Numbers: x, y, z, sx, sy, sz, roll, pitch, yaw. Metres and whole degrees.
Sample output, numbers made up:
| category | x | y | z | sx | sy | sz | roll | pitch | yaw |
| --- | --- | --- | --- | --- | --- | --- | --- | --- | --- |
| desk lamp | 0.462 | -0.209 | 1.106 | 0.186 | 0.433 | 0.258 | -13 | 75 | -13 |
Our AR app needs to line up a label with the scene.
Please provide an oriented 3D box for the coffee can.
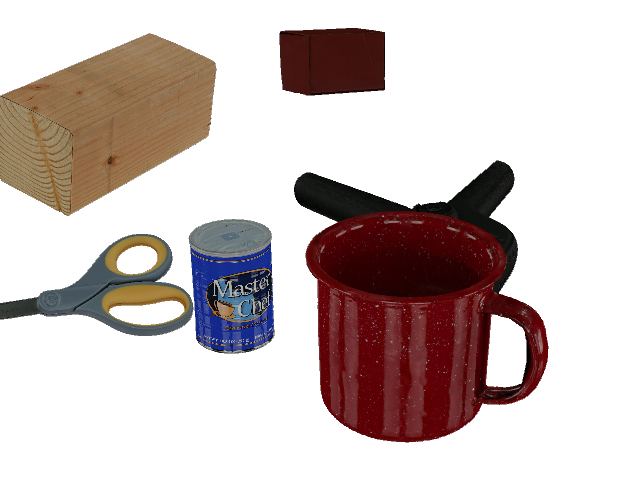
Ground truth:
| category | x | y | z | sx | sy | sz | roll | pitch | yaw |
| --- | --- | --- | --- | --- | --- | --- | --- | --- | --- |
| coffee can | -0.111 | 0.057 | 1.347 | 0.103 | 0.140 | 0.103 | -1 | 24 | 0 |

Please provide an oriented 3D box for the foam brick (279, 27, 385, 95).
| category | x | y | z | sx | sy | sz | roll | pitch | yaw |
| --- | --- | --- | --- | --- | --- | --- | --- | --- | --- |
| foam brick | 0.011 | -0.154 | 0.918 | 0.078 | 0.051 | 0.053 | -8 | 18 | -28 |

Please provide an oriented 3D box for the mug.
| category | x | y | z | sx | sy | sz | roll | pitch | yaw |
| --- | --- | --- | --- | --- | --- | --- | --- | --- | --- |
| mug | 0.051 | 0.044 | 0.506 | 0.117 | 0.081 | 0.093 | 12 | 29 | 24 |

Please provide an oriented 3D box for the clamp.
| category | x | y | z | sx | sy | sz | roll | pitch | yaw |
| --- | --- | --- | --- | --- | --- | --- | --- | --- | --- |
| clamp | 0.064 | -0.007 | 0.715 | 0.164 | 0.036 | 0.210 | -2 | 25 | 0 |

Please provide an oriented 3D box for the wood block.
| category | x | y | z | sx | sy | sz | roll | pitch | yaw |
| --- | --- | --- | --- | --- | --- | --- | --- | --- | --- |
| wood block | -0.199 | -0.117 | 1.022 | 0.090 | 0.091 | 0.205 | 26 | 37 | 21 |

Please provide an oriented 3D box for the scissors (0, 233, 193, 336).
| category | x | y | z | sx | sy | sz | roll | pitch | yaw |
| --- | --- | --- | --- | --- | --- | --- | --- | --- | --- |
| scissors | -0.198 | 0.032 | 0.826 | 0.201 | 0.096 | 0.016 | 6 | -33 | -8 |
